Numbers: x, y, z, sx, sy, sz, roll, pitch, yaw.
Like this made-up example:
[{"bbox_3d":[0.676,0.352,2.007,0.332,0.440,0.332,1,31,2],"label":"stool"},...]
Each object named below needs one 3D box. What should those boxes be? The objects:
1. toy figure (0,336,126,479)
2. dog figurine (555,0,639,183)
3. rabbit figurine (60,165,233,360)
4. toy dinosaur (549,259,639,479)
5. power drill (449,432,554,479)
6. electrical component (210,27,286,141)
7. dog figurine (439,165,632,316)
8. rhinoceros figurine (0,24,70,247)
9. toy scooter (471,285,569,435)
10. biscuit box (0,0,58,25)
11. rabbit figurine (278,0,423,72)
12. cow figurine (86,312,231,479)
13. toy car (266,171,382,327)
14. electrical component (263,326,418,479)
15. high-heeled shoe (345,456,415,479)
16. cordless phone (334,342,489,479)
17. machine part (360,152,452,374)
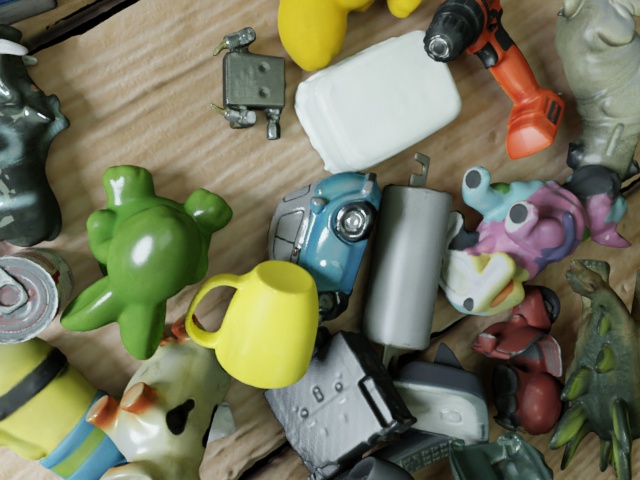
[{"bbox_3d":[-0.231,0.159,0.487,0.180,0.082,0.089,39,80,-14],"label":"toy figure"},{"bbox_3d":[0.319,-0.171,0.626,0.172,0.121,0.190,21,95,-7],"label":"dog figurine"},{"bbox_3d":[-0.152,0.012,0.453,0.121,0.170,0.159,29,84,-17],"label":"rabbit figurine"},{"bbox_3d":[0.332,0.175,0.611,0.470,0.105,0.198,48,63,-39],"label":"toy dinosaur"},{"bbox_3d":[0.144,0.302,0.579,0.232,0.086,0.207,0,124,-19],"label":"power drill"},{"bbox_3d":[-0.070,-0.155,0.534,0.078,0.045,0.102,5,92,-17],"label":"electrical component"},{"bbox_3d":[0.254,-0.001,0.617,0.219,0.109,0.191,4,117,-32],"label":"dog figurine"},{"bbox_3d":[-0.274,-0.086,0.459,0.112,0.073,0.190,-9,97,-16],"label":"rhinoceros figurine"},{"bbox_3d":[0.229,0.146,0.625,0.135,0.075,0.183,-5,95,-40],"label":"toy scooter"},{"bbox_3d":[-0.330,-0.193,0.440,0.203,0.059,0.062,-28,103,-15],"label":"biscuit box"},{"bbox_3d":[0.018,-0.253,0.524,0.162,0.122,0.173,36,101,-14],"label":"rabbit figurine"},{"bbox_3d":[-0.132,0.171,0.472,0.085,0.195,0.127,-28,113,24],"label":"cow figurine"},{"bbox_3d":[-0.001,-0.002,0.547,0.103,0.109,0.161,20,104,5],"label":"toy car"},{"bbox_3d":[0.011,0.155,0.539,0.115,0.134,0.058,-42,151,14],"label":"electrical component"},{"bbox_3d":[-0.010,0.291,0.523,0.249,0.086,0.145,-23,113,14],"label":"high-heeled shoe"},{"bbox_3d":[0.085,0.206,0.574,0.184,0.089,0.146,-25,133,-9],"label":"cordless phone"},{"bbox_3d":[0.094,0.028,0.584,0.079,0.079,0.243,9,90,-18],"label":"machine part"}]
